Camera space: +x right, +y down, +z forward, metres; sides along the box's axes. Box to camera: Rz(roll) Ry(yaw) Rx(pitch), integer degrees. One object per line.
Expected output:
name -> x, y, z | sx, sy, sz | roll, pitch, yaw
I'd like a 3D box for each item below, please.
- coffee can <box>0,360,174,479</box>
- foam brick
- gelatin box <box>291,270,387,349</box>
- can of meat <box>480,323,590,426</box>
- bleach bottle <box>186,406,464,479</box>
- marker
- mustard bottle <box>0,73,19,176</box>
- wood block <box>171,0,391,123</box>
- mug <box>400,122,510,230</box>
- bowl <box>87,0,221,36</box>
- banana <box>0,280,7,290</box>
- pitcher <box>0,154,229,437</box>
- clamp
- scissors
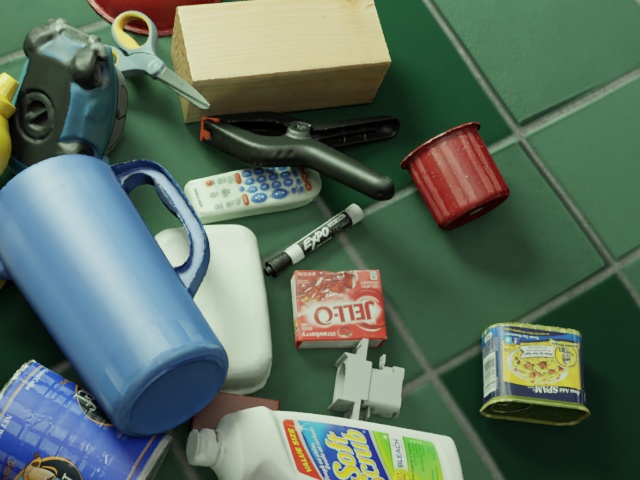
coffee can -> -0.211, 0.180, 0.910 | 0.140, 0.103, 0.102 | 29, 64, 2
foam brick -> -0.080, 0.171, 0.969 | 0.078, 0.053, 0.051 | 9, 66, -9
gelatin box -> 0.018, 0.068, 1.046 | 0.089, 0.030, 0.073 | 0, 67, -11
can of meat -> 0.208, 0.131, 1.043 | 0.102, 0.057, 0.084 | 8, 64, -9
bleach bottle -> 0.005, 0.203, 0.922 | 0.250, 0.068, 0.102 | 14, 52, -26
marker -> -0.007, 0.001, 1.075 | 0.121, 0.020, 0.020 | -34, 77, -22
mustard bottle -> -0.342, -0.074, 0.983 | 0.096, 0.058, 0.191 | 34, 85, 20
wood block -> -0.044, -0.190, 1.112 | 0.205, 0.090, 0.091 | -8, 69, -15
mug -> 0.148, -0.064, 1.105 | 0.117, 0.093, 0.081 | -12, 71, -54
bowl -> -0.179, -0.303, 1.152 | 0.162, 0.055, 0.162 | 4, 66, -9
banana -> -0.367, 0.060, 0.966 | 0.197, 0.037, 0.069 | -15, 72, -17
pitcher -> -0.173, 0.041, 0.921 | 0.144, 0.149, 0.243 | -1, 42, -47
clamp -> -0.017, -0.093, 1.073 | 0.210, 0.036, 0.164 | 5, 30, -4
scissors -> -0.179, -0.162, 1.061 | 0.096, 0.016, 0.202 | -35, 49, 4
